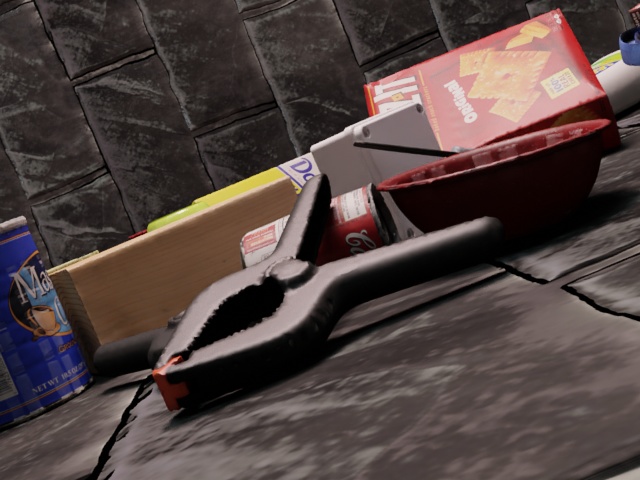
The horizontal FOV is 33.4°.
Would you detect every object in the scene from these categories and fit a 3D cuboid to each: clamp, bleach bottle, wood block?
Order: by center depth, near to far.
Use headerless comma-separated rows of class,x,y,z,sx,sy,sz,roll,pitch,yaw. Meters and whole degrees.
clamp,-0.017,0.025,0.634,0.209,0.036,0.165,-33,32,-23
clamp,-0.094,0.069,0.722,0.120,0.039,0.172,-33,9,-10
wood block,-0.111,0.029,0.896,0.205,0.091,0.090,-25,5,-26
bleach bottle,0.308,-0.159,1.227,0.103,0.068,0.250,-17,10,45

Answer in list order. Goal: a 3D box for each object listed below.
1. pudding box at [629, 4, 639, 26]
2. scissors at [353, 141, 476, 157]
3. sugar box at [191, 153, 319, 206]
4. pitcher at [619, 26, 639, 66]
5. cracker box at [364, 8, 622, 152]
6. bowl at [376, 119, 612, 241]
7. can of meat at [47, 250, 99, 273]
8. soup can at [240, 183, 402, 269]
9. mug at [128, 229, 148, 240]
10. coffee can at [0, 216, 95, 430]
pudding box,0.360,-0.189,1.030,0.039,0.113,0.090,-28,6,-20
scissors,0.134,-0.067,0.858,0.201,0.016,0.096,4,1,-37
sugar box,-0.045,-0.026,1.125,0.175,0.093,0.048,-28,-17,-35
pitcher,0.331,-0.163,0.838,0.149,0.145,0.242,-56,-6,24
cracker box,0.157,-0.122,1.023,0.214,0.072,0.164,-20,40,11
bowl,0.123,-0.034,0.721,0.162,0.055,0.162,-17,7,2
can of meat,-0.287,0.069,1.241,0.102,0.084,0.058,-25,6,-22
soup can,0.003,0.010,0.750,0.102,0.068,0.068,-21,5,12
mug,-0.177,0.022,1.249,0.117,0.081,0.093,-22,3,-6
coffee can,-0.248,0.065,0.820,0.103,0.140,0.103,-22,5,2
